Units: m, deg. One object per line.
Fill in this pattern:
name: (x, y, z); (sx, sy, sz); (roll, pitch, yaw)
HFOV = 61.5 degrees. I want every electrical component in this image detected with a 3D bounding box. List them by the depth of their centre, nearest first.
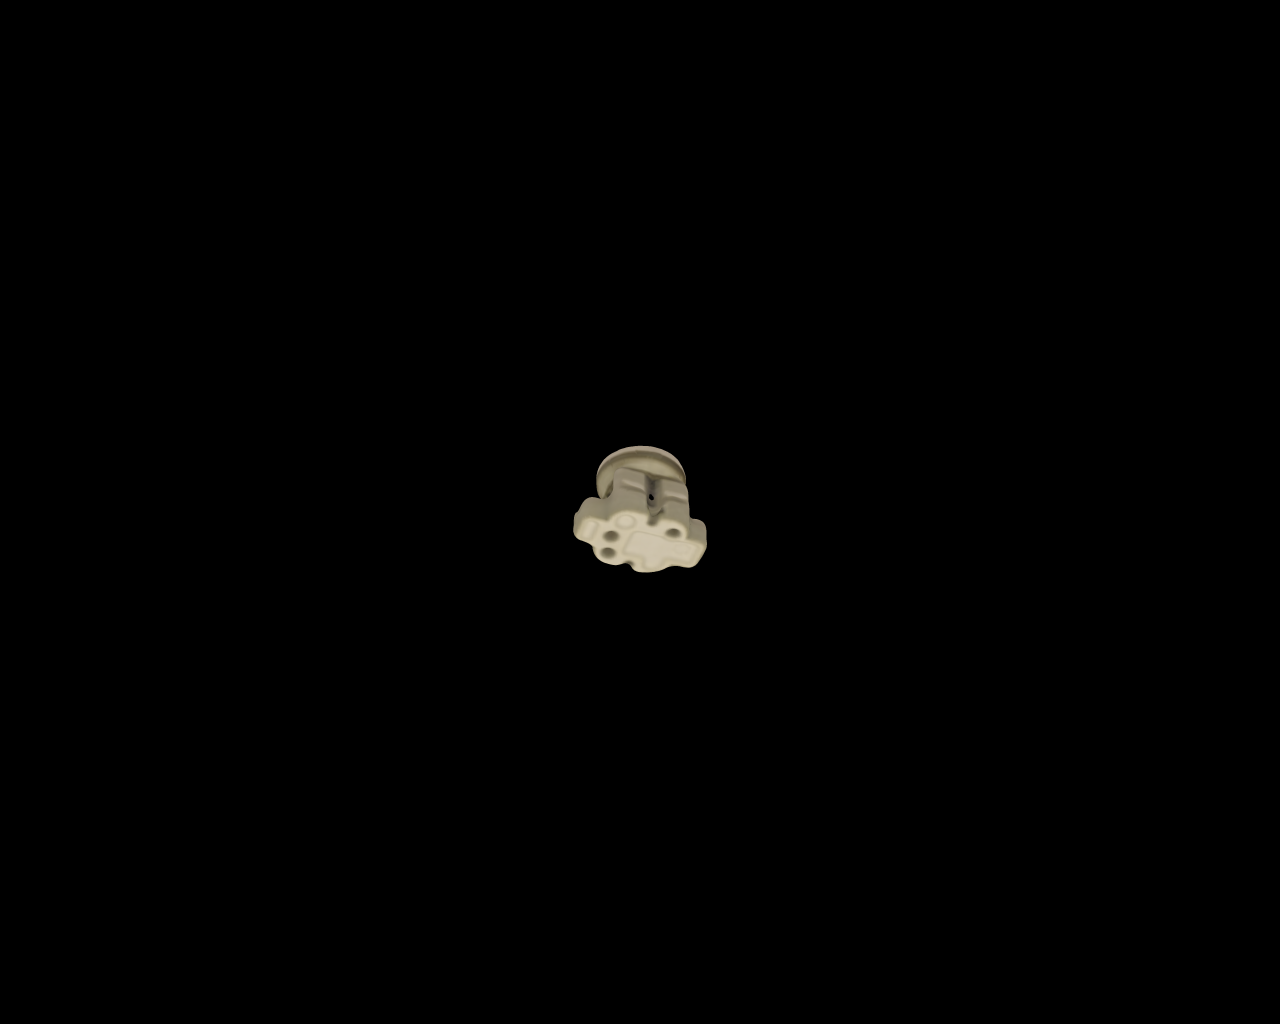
electrical component: (0.001, -0.003, 0.650); (0.078, 0.057, 0.058); (14, -43, -15)
